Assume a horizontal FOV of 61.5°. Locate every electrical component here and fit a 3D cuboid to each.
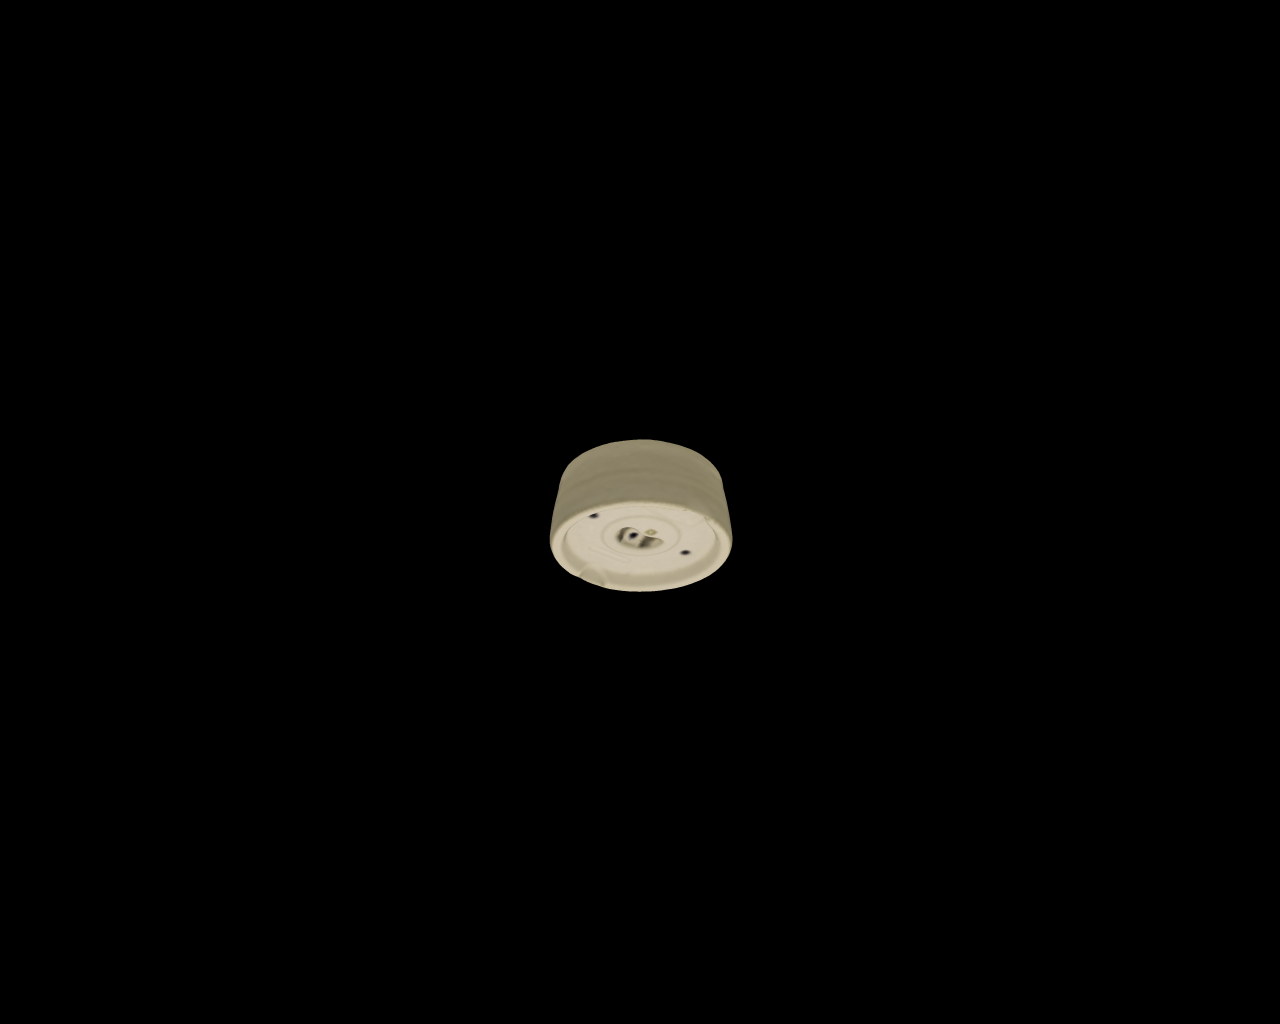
[{"bbox_3d":[0.001,-0.003,0.650,0.108,0.060,0.108,0,-32,0],"label":"electrical component"}]
